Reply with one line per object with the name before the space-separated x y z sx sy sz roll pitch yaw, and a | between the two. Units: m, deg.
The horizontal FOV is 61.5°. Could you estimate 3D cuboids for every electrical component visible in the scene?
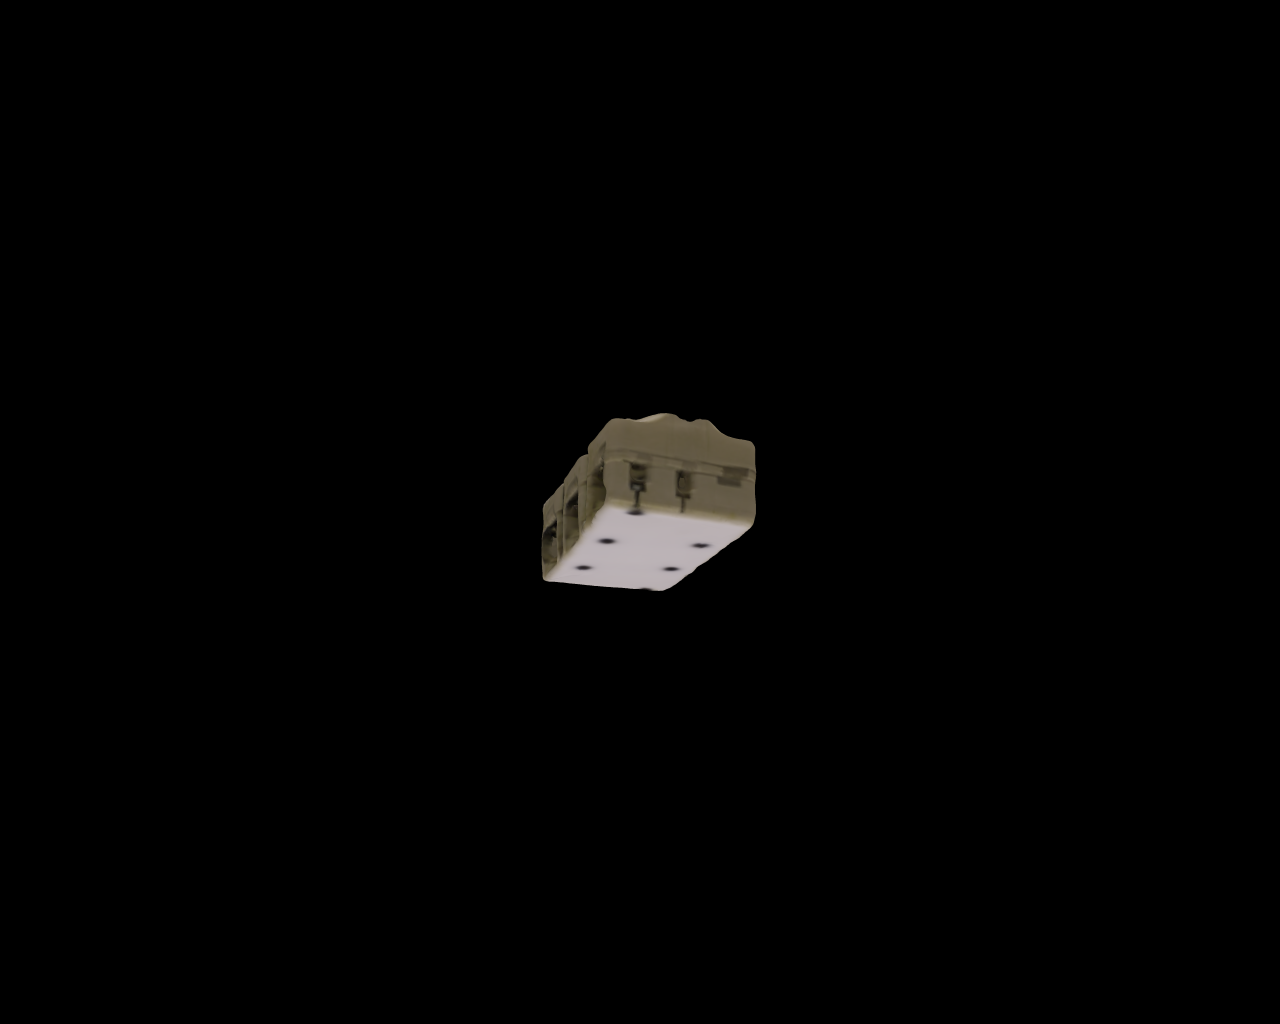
electrical component | 0.001 -0.003 0.650 0.089 0.062 0.150 7 -21 -18
